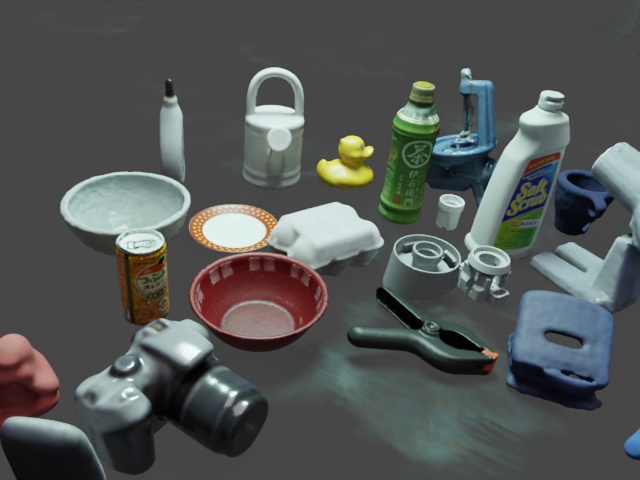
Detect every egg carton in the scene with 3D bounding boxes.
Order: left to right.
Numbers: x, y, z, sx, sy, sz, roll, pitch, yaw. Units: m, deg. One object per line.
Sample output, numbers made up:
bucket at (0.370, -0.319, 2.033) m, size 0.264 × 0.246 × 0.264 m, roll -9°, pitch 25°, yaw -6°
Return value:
egg carton at (0.007, 0.003, 0.798) m, size 0.151 × 0.069 × 0.107 m, roll -18°, pitch 40°, yaw -32°

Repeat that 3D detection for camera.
camera at (-0.127, 0.145, 0.529) m, size 0.136 × 0.101 × 0.143 m, roll 24°, pitch 37°, yaw 24°

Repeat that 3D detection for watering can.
watering can at (-0.073, -0.187, 0.958) m, size 0.101 × 0.194 × 0.172 m, roll -13°, pitch 38°, yaw -28°

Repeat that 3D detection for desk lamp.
desk lamp at (0.409, -0.006, 0.754) m, size 0.118 × 0.214 × 0.202 m, roll -16°, pitch 39°, yaw -30°

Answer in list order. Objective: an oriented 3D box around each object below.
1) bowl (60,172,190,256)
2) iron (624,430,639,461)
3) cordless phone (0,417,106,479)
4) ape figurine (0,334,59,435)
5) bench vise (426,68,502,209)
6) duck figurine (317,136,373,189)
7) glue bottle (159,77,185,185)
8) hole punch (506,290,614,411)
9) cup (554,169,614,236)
bowl at (-0.262, -0.026, 0.787) m, size 0.167 × 0.075 × 0.167 m, roll 5°, pitch 33°, yaw -3°
iron at (0.430, 0.172, 0.553) m, size 0.259 × 0.141 × 0.118 m, roll -11°, pitch 37°, yaw -25°
cordless phone at (-0.210, 0.174, 0.394) m, size 0.147 × 0.185 × 0.094 m, roll 6°, pitch 33°, yaw -1°
ape figurine at (-0.285, 0.128, 0.535) m, size 0.078 × 0.092 × 0.076 m, roll 7°, pitch 33°, yaw 0°
bench vise at (0.280, -0.168, 0.970) m, size 0.207 × 0.220 × 0.122 m, roll 15°, pitch 34°, yaw 12°
duck figurine at (0.047, -0.142, 1.009) m, size 0.105 × 0.086 × 0.077 m, roll -4°, pitch 35°, yaw -16°
glue bottle at (-0.241, -0.179, 0.934) m, size 0.037 × 0.173 × 0.078 m, roll 0°, pitch 34°, yaw -10°
hole punch at (0.272, 0.122, 0.646) m, size 0.108 × 0.091 × 0.101 m, roll 14°, pitch 34°, yaw 11°
cup at (0.424, -0.048, 0.928) m, size 0.091 × 0.095 × 0.117 m, roll 5°, pitch 33°, yaw -2°
